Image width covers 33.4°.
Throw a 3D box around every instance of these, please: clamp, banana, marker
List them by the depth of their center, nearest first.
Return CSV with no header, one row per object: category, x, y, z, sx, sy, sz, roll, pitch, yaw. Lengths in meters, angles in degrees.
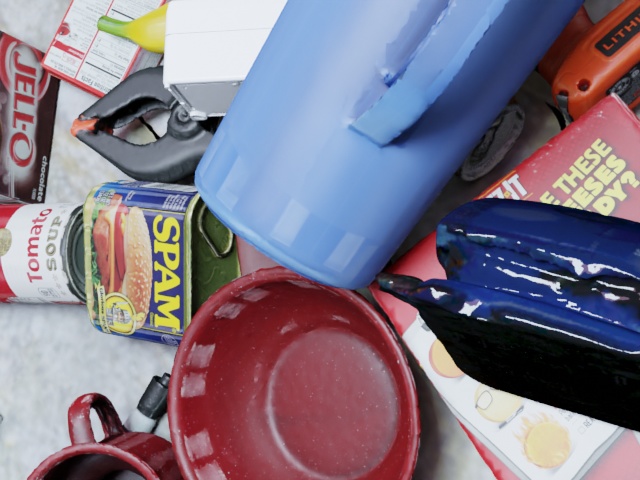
marker,-0.127,0.136,0.676,0.020,0.020,0.121,35,95,27
clamp,-0.074,-0.085,0.684,0.171,0.039,0.120,6,74,14
banana,-0.053,-0.183,0.691,0.198,0.037,0.069,-43,93,0

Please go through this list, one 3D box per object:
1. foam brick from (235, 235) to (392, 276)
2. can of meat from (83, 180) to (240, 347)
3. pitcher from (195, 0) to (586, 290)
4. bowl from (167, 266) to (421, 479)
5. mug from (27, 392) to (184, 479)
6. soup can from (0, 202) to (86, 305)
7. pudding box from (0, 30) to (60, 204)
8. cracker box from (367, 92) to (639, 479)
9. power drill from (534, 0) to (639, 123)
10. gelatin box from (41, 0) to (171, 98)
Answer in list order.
foam brick,-0.004,0.001,0.630,0.078,0.053,0.051,-18,72,19
can of meat,-0.096,0.014,0.658,0.084,0.057,0.102,7,102,29
pitcher,0.043,-0.097,0.515,0.145,0.149,0.243,40,103,31
bowl,-0.006,0.095,0.599,0.162,0.055,0.162,-1,88,31
mug,-0.121,0.146,0.623,0.093,0.081,0.117,-18,87,8
soup can,-0.190,0.009,0.707,0.102,0.068,0.068,0,79,24
pudding box,-0.224,-0.084,0.731,0.039,0.089,0.113,2,81,28
cracker box,0.151,0.062,0.534,0.164,0.072,0.214,-39,65,11
power drill,0.138,-0.166,0.596,0.184,0.057,0.188,-44,60,10
gelatin box,-0.142,-0.142,0.739,0.073,0.030,0.089,27,92,26
